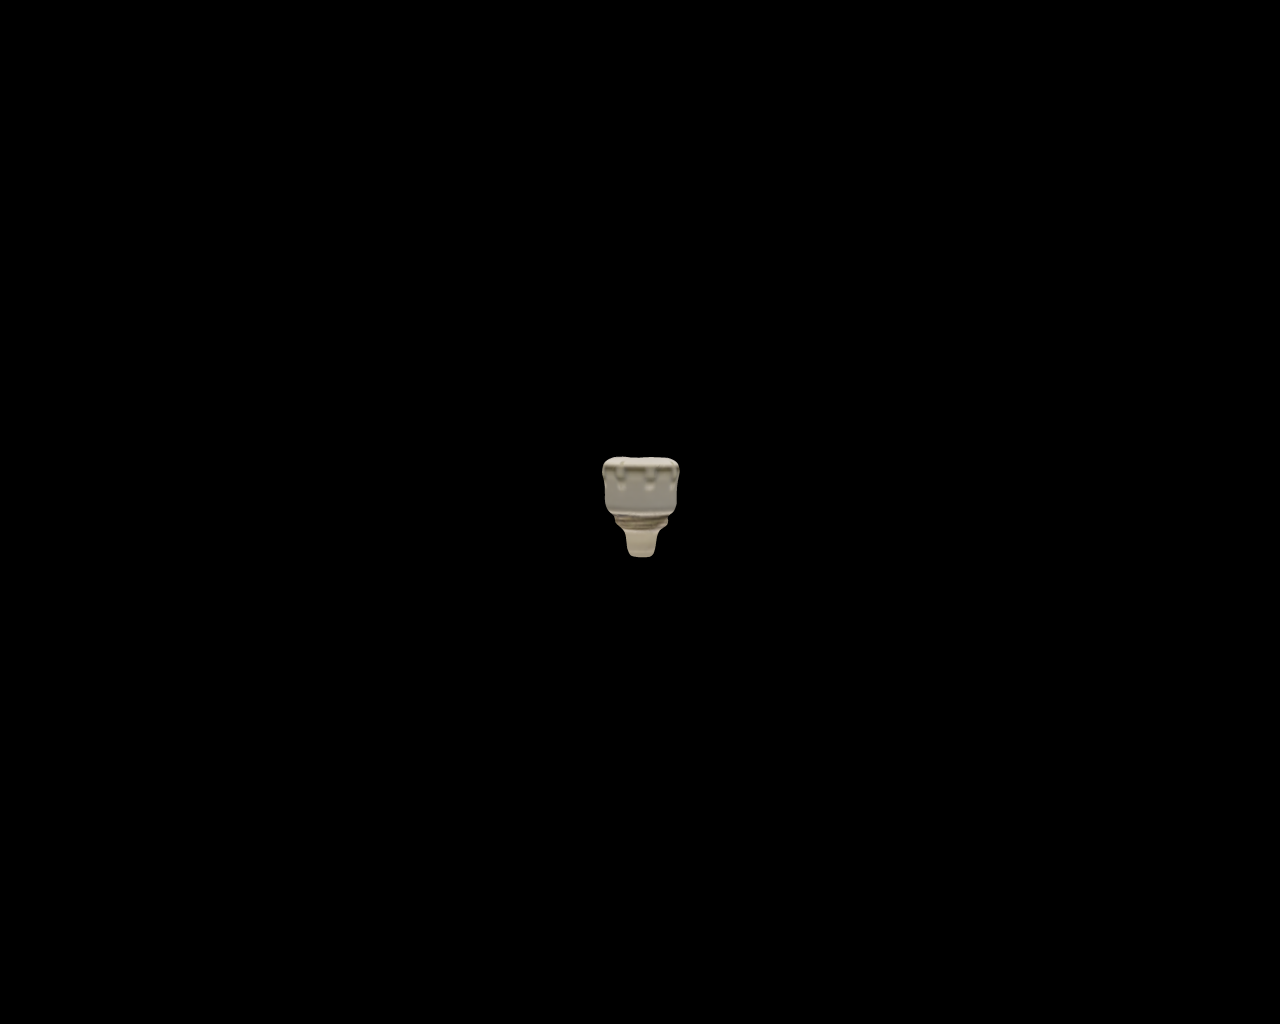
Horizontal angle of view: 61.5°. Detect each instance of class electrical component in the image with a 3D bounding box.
[{"bbox_3d":[0.001,-0.003,0.650,0.048,0.062,0.048,0,4,0],"label":"electrical component"}]
